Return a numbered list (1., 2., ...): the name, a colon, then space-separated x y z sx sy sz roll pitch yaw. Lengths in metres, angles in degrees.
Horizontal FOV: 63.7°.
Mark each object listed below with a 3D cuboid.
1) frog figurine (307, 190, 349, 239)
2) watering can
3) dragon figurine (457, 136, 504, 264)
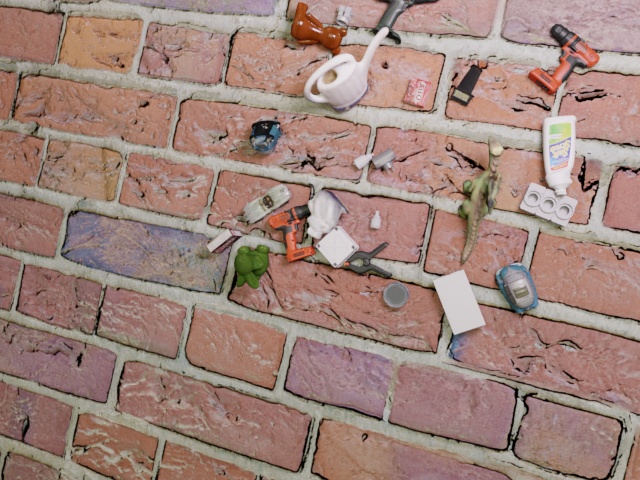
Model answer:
1. frog figurine: 0.005 -0.090 1.791 0.160 0.121 0.139 -43 71 -7
2. watering can: 0.109 -0.564 1.758 0.346 0.222 0.106 -31 64 12
3. dragon figurine: 0.510 -0.120 1.619 0.122 0.242 0.411 10 88 10
